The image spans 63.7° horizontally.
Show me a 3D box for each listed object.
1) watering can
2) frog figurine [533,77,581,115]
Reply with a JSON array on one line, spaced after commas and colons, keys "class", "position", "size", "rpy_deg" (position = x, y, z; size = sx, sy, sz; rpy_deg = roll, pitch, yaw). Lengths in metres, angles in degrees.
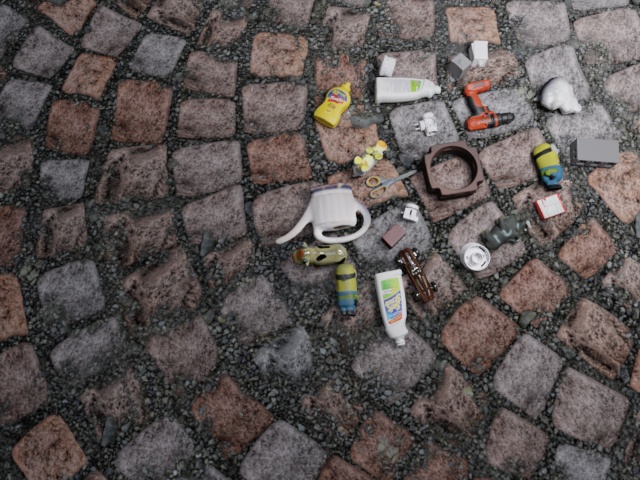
[{"class": "watering can", "position": [0.006, -0.093, 1.855], "size": [0.348, 0.102, 0.227], "rpy_deg": [-6, 74, 0]}, {"class": "frog figurine", "position": [0.912, -0.534, 1.942], "size": [0.139, 0.120, 0.161], "rpy_deg": [-37, 65, -26]}]
